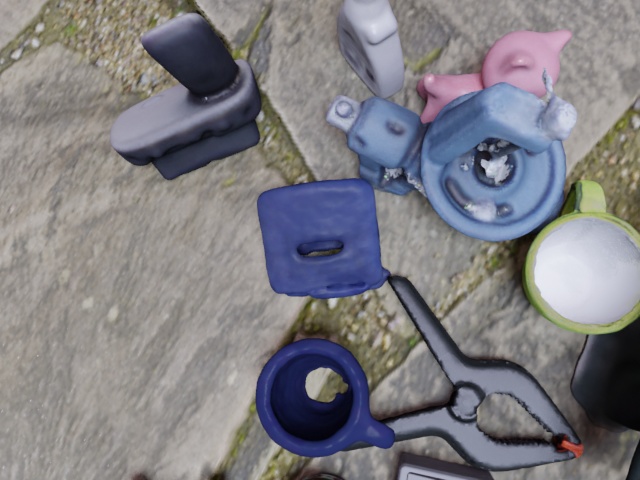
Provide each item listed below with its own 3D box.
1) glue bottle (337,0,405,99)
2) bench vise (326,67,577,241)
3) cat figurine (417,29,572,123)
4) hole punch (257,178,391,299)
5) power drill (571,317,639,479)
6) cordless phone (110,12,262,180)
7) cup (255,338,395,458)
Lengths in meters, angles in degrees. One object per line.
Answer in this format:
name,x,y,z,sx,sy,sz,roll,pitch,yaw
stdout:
glue bottle,0.042,-0.188,0.495,0.037,0.173,0.078,-35,78,1
bench vise,0.099,-0.065,0.444,0.207,0.220,0.121,4,81,9
cat figurine,0.150,-0.140,0.501,0.127,0.118,0.067,-6,80,7
hole punch,0.005,0.002,0.512,0.108,0.091,0.101,-7,80,7
power drill,0.255,0.088,0.404,0.075,0.208,0.230,19,84,11
cordless phone,-0.134,-0.132,0.504,0.147,0.185,0.094,-26,78,3
cup,0.011,0.136,0.487,0.117,0.095,0.092,26,85,11
